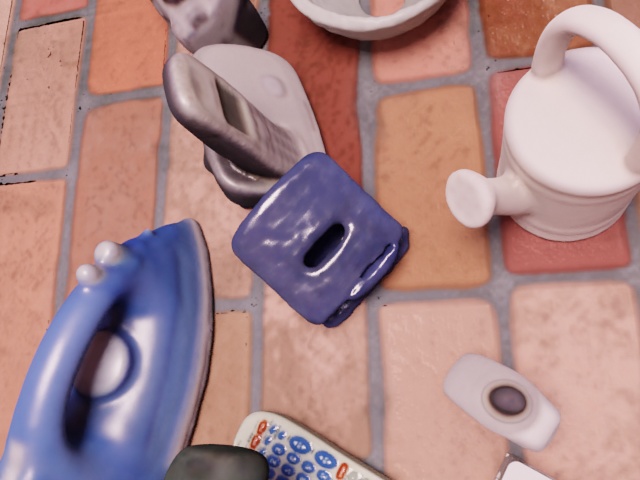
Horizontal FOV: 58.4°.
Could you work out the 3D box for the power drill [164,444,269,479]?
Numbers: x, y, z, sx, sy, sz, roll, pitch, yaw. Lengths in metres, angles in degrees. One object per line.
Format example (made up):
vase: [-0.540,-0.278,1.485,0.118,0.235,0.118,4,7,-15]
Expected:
power drill: [-0.050,0.236,0.329,0.075,0.209,0.230,-2,75,14]

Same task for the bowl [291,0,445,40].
bowl: [0.051,-0.241,0.506,0.167,0.075,0.167,-4,74,13]

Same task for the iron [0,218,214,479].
iron: [-0.164,0.087,0.435,0.118,0.142,0.258,10,78,17]

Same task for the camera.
camera: [-0.099,-0.254,0.534,0.137,0.101,0.143,-39,69,2]

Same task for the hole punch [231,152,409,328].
hole punch: [0.004,0.002,0.443,0.101,0.091,0.109,41,88,21]

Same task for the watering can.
watering can: [0.163,-0.065,0.365,0.100,0.194,0.173,34,86,20]

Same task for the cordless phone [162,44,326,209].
cordless phone: [-0.066,-0.110,0.441,0.094,0.185,0.147,-23,71,8]

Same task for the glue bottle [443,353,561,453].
glue bottle: [0.111,0.098,0.345,0.078,0.173,0.037,32,85,20]
